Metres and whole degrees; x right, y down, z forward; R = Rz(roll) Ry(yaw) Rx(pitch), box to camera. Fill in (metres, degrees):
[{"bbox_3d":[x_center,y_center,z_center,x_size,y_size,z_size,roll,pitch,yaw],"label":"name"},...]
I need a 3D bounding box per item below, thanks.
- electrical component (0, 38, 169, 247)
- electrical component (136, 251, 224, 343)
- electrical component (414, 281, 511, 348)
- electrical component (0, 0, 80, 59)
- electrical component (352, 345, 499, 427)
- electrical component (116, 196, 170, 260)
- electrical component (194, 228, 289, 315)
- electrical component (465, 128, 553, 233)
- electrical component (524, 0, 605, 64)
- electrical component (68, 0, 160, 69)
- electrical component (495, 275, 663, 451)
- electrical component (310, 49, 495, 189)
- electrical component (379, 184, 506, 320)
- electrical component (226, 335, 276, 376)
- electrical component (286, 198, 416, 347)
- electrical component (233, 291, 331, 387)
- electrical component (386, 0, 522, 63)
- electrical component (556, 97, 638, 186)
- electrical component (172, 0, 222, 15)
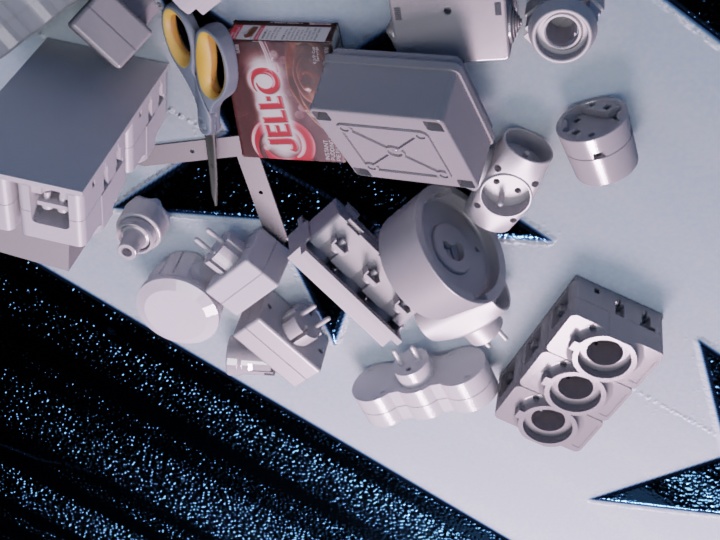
[{"bbox_3d":[-0.230,-0.101,0.838,0.105,0.186,0.060,13,131,4],"label":"electrical component"},{"bbox_3d":[-0.166,0.026,1.017,0.080,0.051,0.080,7,130,8],"label":"electrical component"},{"bbox_3d":[0.102,0.041,0.967,0.077,0.044,0.079,-27,120,32],"label":"electrical component"},{"bbox_3d":[-0.261,-0.227,0.830,0.138,0.052,0.073,-25,119,30],"label":"electrical component"},{"bbox_3d":[0.055,0.099,1.021,0.138,0.052,0.073,-13,125,24],"label":"electrical component"},{"bbox_3d":[-0.199,-0.035,0.967,0.043,0.062,0.043,7,130,8],"label":"electrical component"},{"bbox_3d":[-0.115,-0.010,0.974,0.077,0.047,0.066,40,132,-19],"label":"electrical component"},{"bbox_3d":[0.103,-0.079,0.868,0.079,0.044,0.077,22,130,-4],"label":"electrical component"},{"bbox_3d":[0.145,-0.179,0.767,0.048,0.055,0.066,40,127,-19],"label":"electrical component"},{"bbox_3d":[-0.180,-0.199,0.826,0.047,0.083,0.075,43,88,-21],"label":"electrical component"},{"bbox_3d":[0.196,0.090,0.973,0.089,0.061,0.150,24,130,-6],"label":"electrical component"},{"bbox_3d":[0.034,-0.112,0.809,0.109,0.056,0.108,9,161,25],"label":"electrical component"},{"bbox_3d":[0.063,-0.011,0.896,0.108,0.108,0.060,42,132,-20],"label":"electrical component"},{"bbox_3d":[-0.106,0.085,1.060,0.046,0.040,0.040,4,130,3],"label":"electrical component"},{"bbox_3d":[0.000,0.000,0.944,0.063,0.078,0.121,-41,112,13],"label":"electrical component"},{"bbox_3d":[-0.061,0.056,1.018,0.076,0.047,0.083,-34,115,31],"label":"electrical component"},{"bbox_3d":[0.066,-0.197,0.776,0.100,0.048,0.099,0,129,14],"label":"electrical component"},{"bbox_3d":[0.184,-0.098,0.826,0.055,0.055,0.047,-12,129,22],"label":"electrical component"},{"bbox_3d":[-0.109,-0.227,0.763,0.062,0.096,0.061,-29,118,32],"label":"electrical component"}]
